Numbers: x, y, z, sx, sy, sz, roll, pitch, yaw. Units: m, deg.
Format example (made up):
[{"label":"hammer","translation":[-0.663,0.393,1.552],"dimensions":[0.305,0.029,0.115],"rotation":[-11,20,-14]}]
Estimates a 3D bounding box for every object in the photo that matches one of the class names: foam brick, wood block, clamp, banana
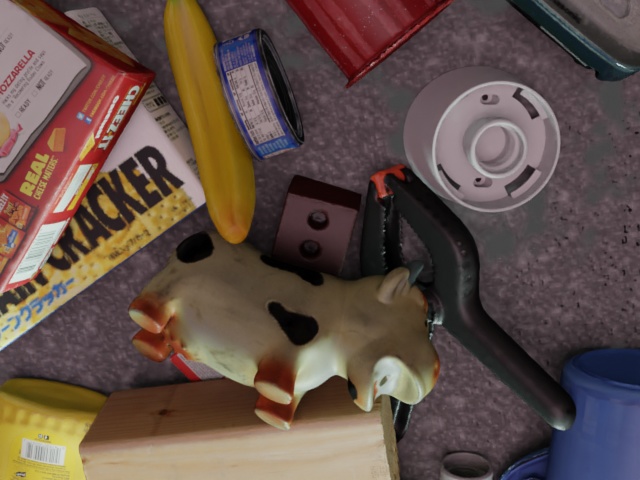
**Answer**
[{"label":"foam brick","translation":[-0.005,0.001,0.763],"dimensions":[0.053,0.051,0.078],"rotation":[15,106,1]},{"label":"wood block","translation":[-0.051,0.153,0.756],"dimensions":[0.206,0.090,0.090],"rotation":[-7,107,8]},{"label":"clamp","translation":[0.088,0.048,0.749],"dimensions":[0.165,0.036,0.210],"rotation":[-7,101,40]},{"label":"banana","translation":[-0.077,-0.086,0.722],"dimensions":[0.037,0.069,0.198],"rotation":[-20,77,14]}]

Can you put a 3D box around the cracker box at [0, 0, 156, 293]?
[{"label":"cracker box","translation":[-0.239,-0.094,0.683],"dimensions":[0.214,0.072,0.164],"rotation":[33,102,5]}]

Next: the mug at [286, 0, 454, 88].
[{"label":"mug","translation":[0.036,-0.166,0.694],"dimensions":[0.117,0.093,0.081],"rotation":[-38,94,24]}]

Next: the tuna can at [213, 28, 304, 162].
[{"label":"tuna can","translation":[-0.040,-0.098,0.722],"dimensions":[0.034,0.086,0.086],"rotation":[-19,102,8]}]

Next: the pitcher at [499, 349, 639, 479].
[{"label":"pitcher","translation":[0.208,0.205,0.768],"dimensions":[0.149,0.145,0.243],"rotation":[1,101,-8]}]

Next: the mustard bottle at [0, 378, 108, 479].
[{"label":"mustard bottle","translation":[-0.217,0.208,0.833],"dimensions":[0.096,0.058,0.192],"rotation":[12,105,-2]}]

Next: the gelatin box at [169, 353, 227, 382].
[{"label":"gelatin box","translation":[-0.056,0.083,0.800],"dimensions":[0.089,0.030,0.073],"rotation":[-43,97,16]}]
